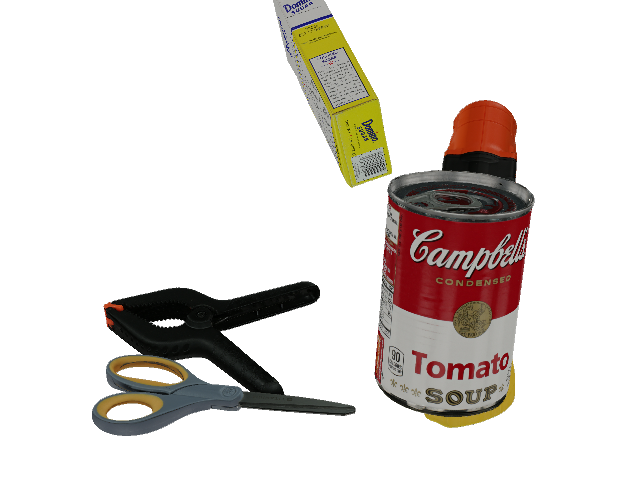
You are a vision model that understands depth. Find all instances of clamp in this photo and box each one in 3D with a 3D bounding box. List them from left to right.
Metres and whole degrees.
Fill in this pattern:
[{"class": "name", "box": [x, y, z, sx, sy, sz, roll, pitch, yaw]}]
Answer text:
[{"class": "clamp", "box": [-0.112, 0.091, 1.036, 0.210, 0.036, 0.164, 3, 35, 5]}]

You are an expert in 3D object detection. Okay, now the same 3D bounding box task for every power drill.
[{"class": "power drill", "box": [0.110, 0.022, 0.757, 0.057, 0.188, 0.184, 6, 45, 11]}]

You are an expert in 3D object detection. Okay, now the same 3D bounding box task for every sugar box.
[{"class": "sugar box", "box": [0.009, -0.139, 0.916, 0.048, 0.176, 0.093, -18, -38, -3]}]

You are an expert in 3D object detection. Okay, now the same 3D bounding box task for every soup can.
[{"class": "soup can", "box": [0.062, 0.024, 0.513, 0.068, 0.102, 0.068, 3, 20, -1]}]

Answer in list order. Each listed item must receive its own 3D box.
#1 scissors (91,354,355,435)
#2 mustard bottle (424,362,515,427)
[{"class": "scissors", "box": [-0.084, 0.128, 0.802, 0.202, 0.016, 0.096, 12, 33, 23]}, {"class": "mustard bottle", "box": [0.137, 0.071, 0.990, 0.096, 0.192, 0.058, -13, 17, -33]}]
